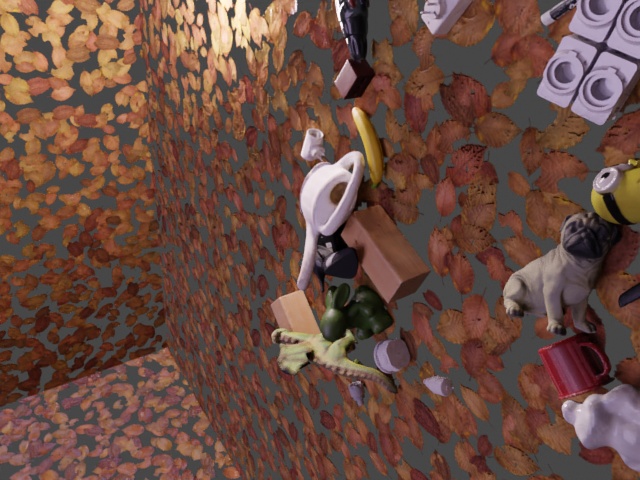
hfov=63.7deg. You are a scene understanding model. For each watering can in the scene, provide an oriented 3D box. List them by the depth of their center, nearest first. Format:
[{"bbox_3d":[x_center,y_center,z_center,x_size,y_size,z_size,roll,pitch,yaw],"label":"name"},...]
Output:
[{"bbox_3d":[0.004,-0.063,1.258,0.346,0.103,0.227,-63,22,6],"label":"watering can"}]

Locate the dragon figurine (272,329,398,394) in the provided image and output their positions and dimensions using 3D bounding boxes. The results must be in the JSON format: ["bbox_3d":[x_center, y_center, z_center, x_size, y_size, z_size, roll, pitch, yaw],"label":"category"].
[{"bbox_3d":[0.000,0.332,1.416,0.414,0.244,0.120,27,121,53],"label":"dragon figurine"}]

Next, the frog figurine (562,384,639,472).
[{"bbox_3d":[0.458,0.279,0.771,0.159,0.124,0.136,1,125,59],"label":"frog figurine"}]
